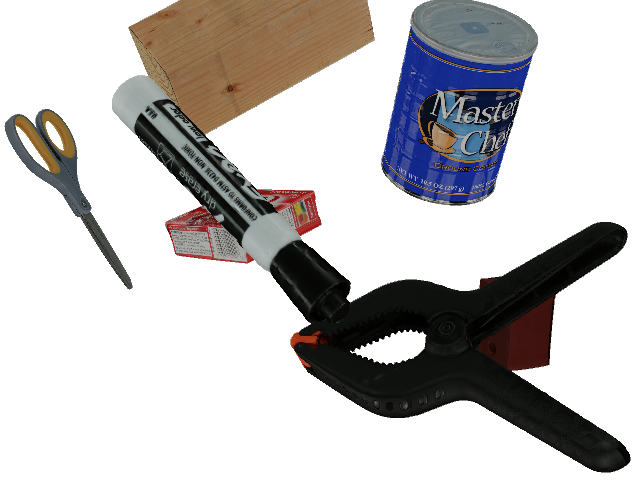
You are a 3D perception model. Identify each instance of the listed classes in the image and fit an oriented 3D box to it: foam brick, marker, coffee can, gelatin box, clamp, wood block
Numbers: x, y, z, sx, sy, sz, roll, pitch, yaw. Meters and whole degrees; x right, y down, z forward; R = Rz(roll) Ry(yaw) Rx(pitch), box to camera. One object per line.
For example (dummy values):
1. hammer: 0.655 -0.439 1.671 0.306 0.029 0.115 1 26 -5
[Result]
1. foam brick: 0.182 0.076 0.999 0.051 0.078 0.053 -7 18 -27
2. marker: -0.031 -0.015 0.369 0.121 0.020 0.020 45 24 26
3. coffee can: 0.113 -0.115 0.889 0.102 0.140 0.103 7 36 -5
4. gelatin box: -0.056 -0.013 0.765 0.073 0.030 0.089 -27 21 -38
5. clamp: 0.086 0.054 0.641 0.210 0.164 0.036 1 -40 25
6. wood block: -0.062 -0.196 1.016 0.206 0.090 0.091 -30 -38 -11

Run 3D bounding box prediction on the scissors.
1. scissors: -0.239 -0.051 1.066 0.016 0.201 0.096 -25 27 23
